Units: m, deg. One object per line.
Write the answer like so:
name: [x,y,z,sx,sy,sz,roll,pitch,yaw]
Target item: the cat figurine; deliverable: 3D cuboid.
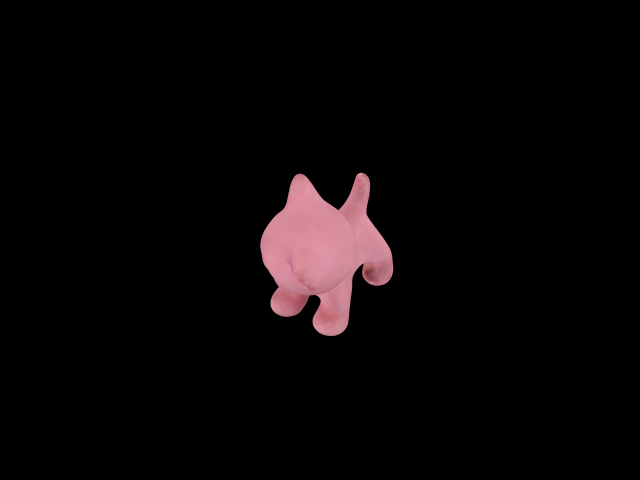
cat figurine: [0.004,0.001,0.400,0.067,0.118,0.128,22,45,24]
